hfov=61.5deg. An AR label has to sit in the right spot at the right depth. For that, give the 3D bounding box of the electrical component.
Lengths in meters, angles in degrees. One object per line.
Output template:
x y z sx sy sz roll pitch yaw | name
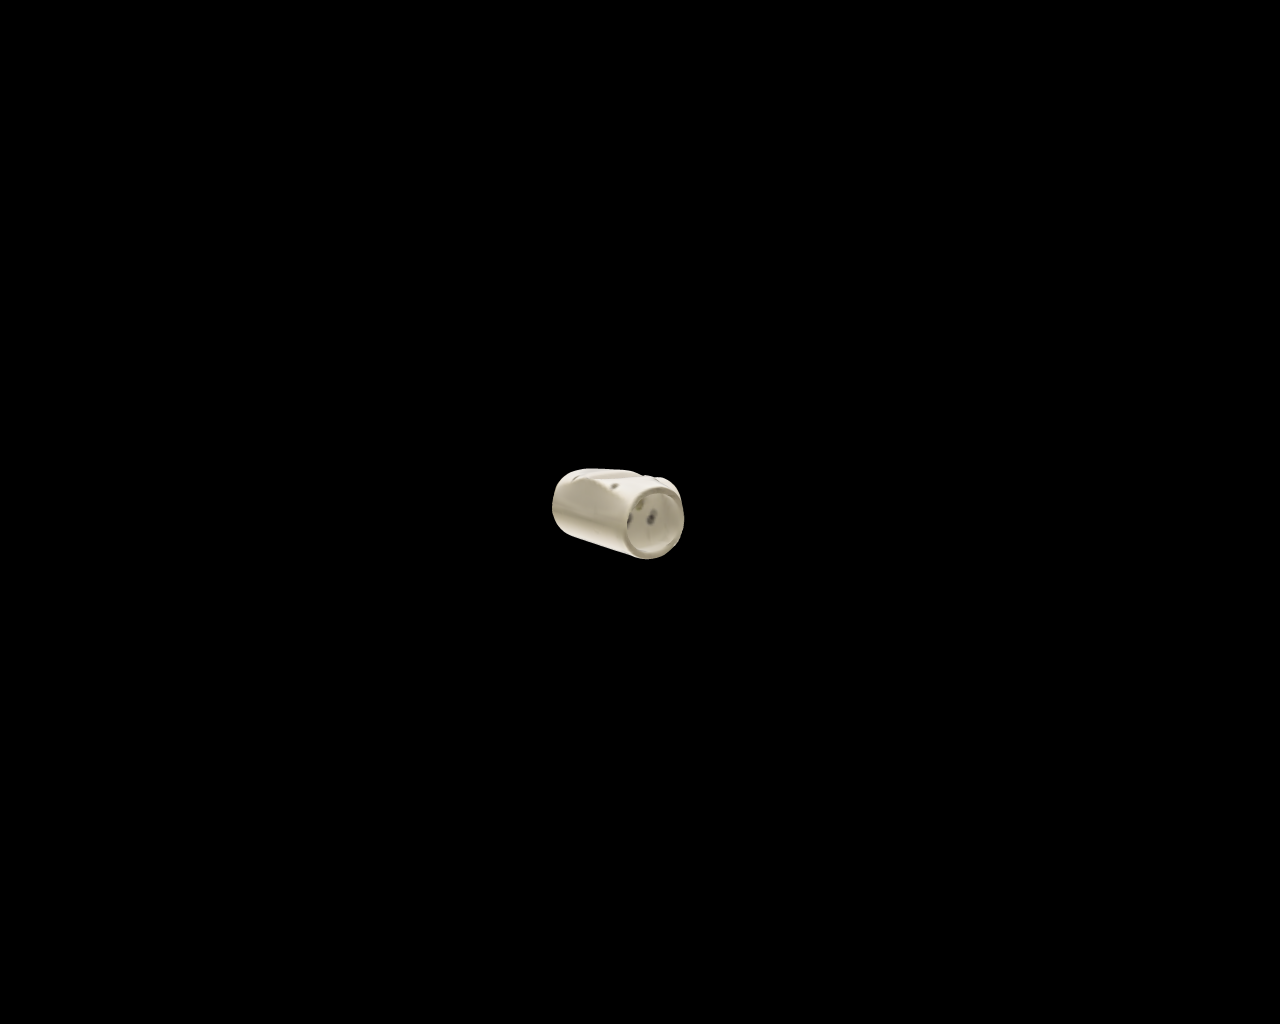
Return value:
0.001 -0.003 0.650 0.079 0.043 0.077 -8 14 -35 | electrical component
